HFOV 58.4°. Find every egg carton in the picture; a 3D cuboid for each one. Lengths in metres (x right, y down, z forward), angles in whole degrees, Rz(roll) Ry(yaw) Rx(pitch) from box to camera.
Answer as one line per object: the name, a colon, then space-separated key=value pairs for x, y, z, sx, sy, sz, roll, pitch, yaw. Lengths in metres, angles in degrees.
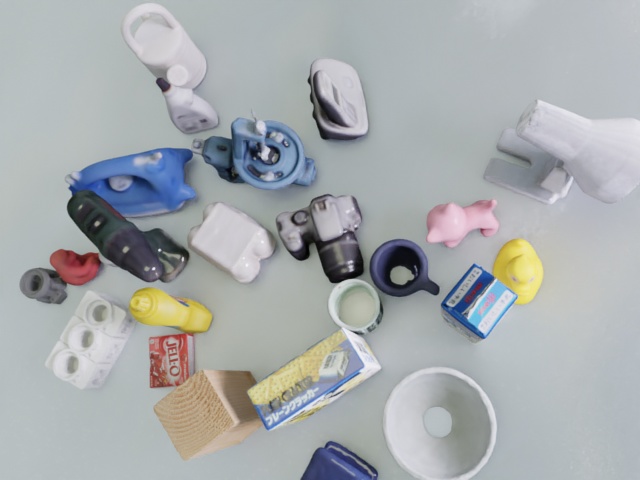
egg carton: x=-0.155 y=0.002 z=1.003 sx=0.150 sy=0.069 sz=0.107 roll=30 pitch=84 yaw=16

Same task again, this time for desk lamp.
desk lamp: x=0.363 y=-0.127 z=0.857 sx=0.203 sy=0.214 sz=0.118 roll=23 pitch=82 yaw=15

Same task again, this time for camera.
camera: x=0.009 y=0.003 z=0.955 sx=0.143 sy=0.101 sz=0.137 roll=-19 pitch=74 yaw=6

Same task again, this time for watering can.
watering can: x=-0.284 y=-0.354 z=1.046 sx=0.172 sy=0.194 sz=0.101 roll=37 pitch=86 yaw=17

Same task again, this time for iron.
iron: x=-0.363 y=-0.110 z=1.031 sx=0.258 sy=0.141 sz=0.118 roll=-10 pitch=75 yaw=9

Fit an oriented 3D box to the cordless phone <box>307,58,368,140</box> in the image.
cordless phone: x=0.021 y=-0.260 z=0.970 sx=0.094 sy=0.185 sz=0.147 roll=-14 pitch=75 yaw=8

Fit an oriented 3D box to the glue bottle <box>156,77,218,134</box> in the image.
glue bottle: x=-0.247 y=-0.244 z=1.024 sx=0.078 sy=0.173 sz=0.037 roll=-11 pitch=75 yaw=9

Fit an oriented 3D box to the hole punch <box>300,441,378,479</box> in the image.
hole punch: x=0.026 y=0.376 z=0.869 sx=0.108 sy=0.091 sz=0.101 roll=28 pitch=84 yaw=16

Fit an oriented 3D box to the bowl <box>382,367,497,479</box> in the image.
bowl: x=0.180 y=0.278 z=0.871 sx=0.167 sy=0.075 sz=0.167 roll=-2 pitch=77 yaw=10

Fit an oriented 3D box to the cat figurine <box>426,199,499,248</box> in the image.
cat figurine: x=0.223 y=-0.034 z=0.913 sx=0.127 sy=0.118 sz=0.067 roll=-21 pitch=74 yaw=6

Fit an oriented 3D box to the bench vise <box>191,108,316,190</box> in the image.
bench vise: x=-0.125 y=-0.142 z=0.952 sx=0.207 sy=0.220 sz=0.121 roll=-8 pitch=75 yaw=9

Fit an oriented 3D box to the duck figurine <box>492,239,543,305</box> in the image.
duck figurine: x=0.312 y=0.045 z=0.894 sx=0.077 sy=0.086 sz=0.104 roll=1 pitch=77 yaw=11

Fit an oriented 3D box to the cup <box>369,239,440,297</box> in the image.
cup: x=0.141 y=0.058 z=0.920 sx=0.117 sy=0.095 sz=0.092 roll=31 pitch=84 yaw=16

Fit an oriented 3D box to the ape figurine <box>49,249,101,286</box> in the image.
ape figurine: x=-0.451 y=0.042 z=1.039 sx=0.077 sy=0.092 sz=0.076 roll=31 pitch=85 yaw=16

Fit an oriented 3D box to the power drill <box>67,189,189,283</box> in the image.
power drill: x=-0.307 y=0.008 z=0.958 sx=0.229 sy=0.209 sz=0.076 roll=36 pitch=86 yaw=17
